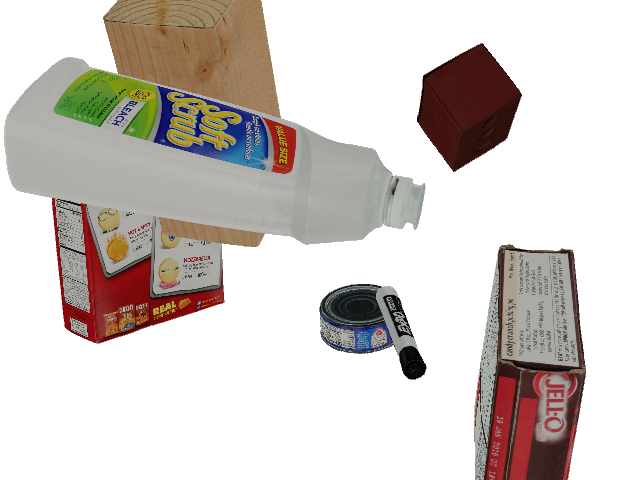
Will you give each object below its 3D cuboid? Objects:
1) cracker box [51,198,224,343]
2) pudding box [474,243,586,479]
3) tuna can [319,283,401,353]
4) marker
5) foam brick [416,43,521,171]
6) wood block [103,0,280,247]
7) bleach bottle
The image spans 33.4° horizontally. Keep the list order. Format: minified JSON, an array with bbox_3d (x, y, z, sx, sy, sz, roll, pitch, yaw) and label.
[{"bbox_3d":[-0.181,-0.024,1.062,0.072,0.214,0.163,14,22,43],"label":"cracker box"},{"bbox_3d":[0.090,0.064,0.467,0.039,0.090,0.113,6,25,6],"label":"pudding box"},{"bbox_3d":[0.042,0.079,1.094,0.086,0.034,0.086,-3,27,2],"label":"tuna can"},{"bbox_3d":[0.065,0.075,0.873,0.020,0.020,0.121,0,28,-9],"label":"marker"},{"bbox_3d":[0.108,-0.097,0.784,0.053,0.051,0.078,-31,-17,-8],"label":"foam brick"},{"bbox_3d":[-0.090,-0.104,0.843,0.090,0.206,0.090,8,44,18],"label":"wood block"},{"bbox_3d":[-0.059,-0.050,0.659,0.251,0.068,0.102,12,35,10],"label":"bleach bottle"}]
